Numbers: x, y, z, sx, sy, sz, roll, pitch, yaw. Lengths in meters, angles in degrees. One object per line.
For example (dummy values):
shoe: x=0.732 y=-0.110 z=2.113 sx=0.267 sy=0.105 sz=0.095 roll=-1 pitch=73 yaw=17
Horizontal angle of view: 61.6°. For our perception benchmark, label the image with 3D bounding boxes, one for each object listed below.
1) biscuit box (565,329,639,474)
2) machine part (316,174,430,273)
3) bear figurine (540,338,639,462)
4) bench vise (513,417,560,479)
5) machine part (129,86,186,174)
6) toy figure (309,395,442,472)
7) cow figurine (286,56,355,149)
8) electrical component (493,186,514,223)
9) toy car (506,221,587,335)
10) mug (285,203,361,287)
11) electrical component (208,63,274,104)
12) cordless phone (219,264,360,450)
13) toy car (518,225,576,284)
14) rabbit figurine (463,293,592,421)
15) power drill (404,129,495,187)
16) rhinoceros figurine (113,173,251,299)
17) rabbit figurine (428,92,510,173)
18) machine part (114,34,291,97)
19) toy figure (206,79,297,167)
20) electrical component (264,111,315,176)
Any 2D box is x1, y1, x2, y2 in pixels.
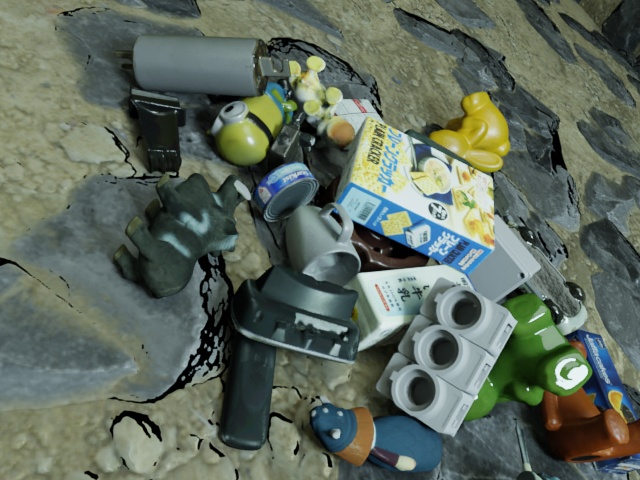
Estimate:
biscuit box: x=0.420 y=0.237 z=0.808 sx=0.063 sy=0.059 sz=0.203 roll=16 pitch=47 yaw=-25
machine part: x=0.077 y=-0.015 z=0.780 sx=0.179 sy=0.056 sz=0.179 roll=20 pitch=46 yaw=-23
bear figurine: x=0.357 y=0.200 z=0.748 sx=0.120 sy=0.132 sz=0.196 roll=21 pitch=50 yaw=-28
bench vise: x=0.327 y=0.297 z=0.570 sx=0.223 sy=0.241 sz=0.129 roll=52 pitch=37 yaw=-11
machine part: x=-0.208 y=-0.145 z=0.698 sx=0.084 sy=0.039 sz=0.139 roll=12 pitch=47 yaw=-35
toy figure: x=0.056 y=0.209 z=0.568 sx=0.154 sy=0.064 sz=0.057 roll=18 pitch=83 yaw=-18
cow figurine: x=-0.002 y=-0.205 z=0.871 sx=0.068 sy=0.098 sz=0.167 roll=-22 pitch=74 yaw=-13
electrical component: x=0.300 y=-0.061 z=0.919 sx=0.094 sy=0.021 sz=0.063 roll=57 pitch=38 yaw=-5
toy car: x=0.343 y=0.058 z=0.859 sx=0.073 sy=0.056 sz=0.202 roll=-30 pitch=74 yaw=-23
mug: x=-0.001 y=-0.002 z=0.680 sx=0.081 sy=0.109 sz=0.107 roll=1 pitch=41 yaw=-29
electrical component: x=-0.117 y=-0.253 z=0.833 sx=0.119 sy=0.075 sz=0.048 roll=-12 pitch=62 yaw=-45
cordless phone: x=-0.030 y=0.132 z=0.572 sx=0.146 sy=0.089 sz=0.184 roll=21 pitch=56 yaw=-22
toy car: x=0.363 y=0.062 z=0.924 sx=0.089 sy=0.053 sz=0.202 roll=-37 pitch=81 yaw=-33
rabbit figurine: x=0.219 y=0.160 z=0.675 sx=0.121 sy=0.170 sz=0.159 roll=60 pitch=2 yaw=17
power drill: x=0.220 y=-0.087 z=0.929 sx=0.232 sy=0.086 sz=0.207 roll=36 pitch=46 yaw=-5
rhinoceros figurine: x=-0.145 y=-0.018 z=0.607 sx=0.112 sy=0.073 sz=0.190 roll=34 pitch=42 yaw=-5
rabbit figurine: x=0.282 y=-0.185 z=1.057 sx=0.173 sy=0.122 sz=0.162 roll=-22 pitch=79 yaw=-31
machine part: x=-0.159 y=-0.235 z=0.726 sx=0.243 sy=0.079 sz=0.079 roll=5 pitch=44 yaw=8
toy figure: x=-0.087 y=-0.175 z=0.780 sx=0.089 sy=0.082 sz=0.180 roll=39 pitch=39 yaw=-2
electrical component: x=-0.043 y=-0.122 z=0.767 sx=0.045 sy=0.078 sz=0.102 roll=26 pitch=61 yaw=2
